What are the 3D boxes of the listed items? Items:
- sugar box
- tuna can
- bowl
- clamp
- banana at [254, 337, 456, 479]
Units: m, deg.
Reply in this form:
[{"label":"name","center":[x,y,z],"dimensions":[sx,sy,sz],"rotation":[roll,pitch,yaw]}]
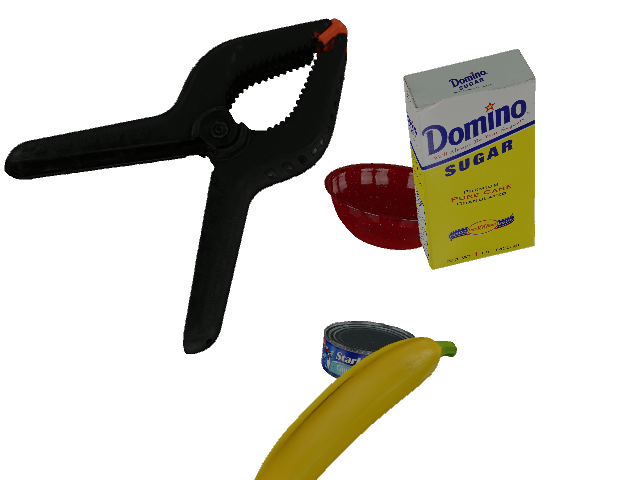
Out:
[{"label":"sugar box","center":[0.120,-0.059,0.842],"dimensions":[0.093,0.048,0.176],"rotation":[-14,-43,-2]},{"label":"tuna can","center":[0.044,0.102,0.967],"dimensions":[0.086,0.034,0.086],"rotation":[6,14,-2]},{"label":"bowl","center":[0.081,-0.033,1.201],"dimensions":[0.162,0.055,0.162],"rotation":[6,25,-3]},{"label":"clamp","center":[-0.054,-0.047,0.620],"dimensions":[0.210,0.164,0.036],"rotation":[-37,-14,-11]},{"label":"banana","center":[0.016,0.126,0.721],"dimensions":[0.037,0.197,0.069],"rotation":[44,-9,42]}]
